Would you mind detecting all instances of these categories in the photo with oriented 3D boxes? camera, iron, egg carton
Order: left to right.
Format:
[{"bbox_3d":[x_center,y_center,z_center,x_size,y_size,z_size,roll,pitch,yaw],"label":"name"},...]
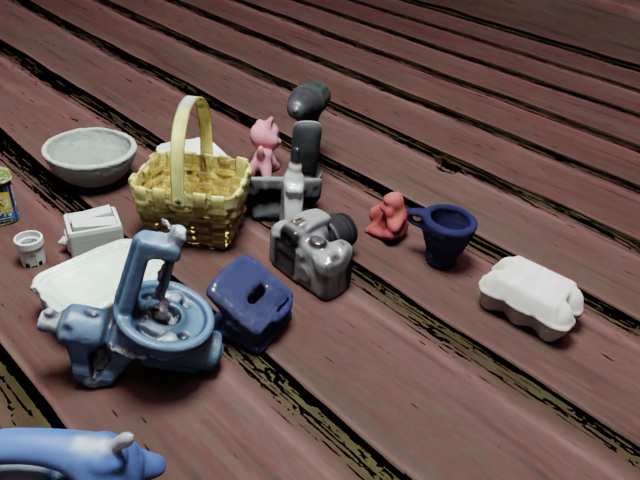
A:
[{"bbox_3d":[-0.283,0.220,0.527,0.258,0.141,0.118,3,35,-6],"label":"iron"},{"bbox_3d":[0.008,0.003,0.922,0.137,0.101,0.142,-26,46,-38],"label":"camera"},{"bbox_3d":[0.325,0.088,0.884,0.150,0.069,0.107,28,40,28],"label":"egg carton"}]

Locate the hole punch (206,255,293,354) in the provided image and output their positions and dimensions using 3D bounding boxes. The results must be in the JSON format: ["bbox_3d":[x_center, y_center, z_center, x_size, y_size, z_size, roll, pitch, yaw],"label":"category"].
[{"bbox_3d":[-0.094,0.085,0.797,0.101,0.091,0.109,20,37,18],"label":"hole punch"}]

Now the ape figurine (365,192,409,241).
[{"bbox_3d":[0.125,-0.045,1.019,0.076,0.092,0.077,0,35,-10],"label":"ape figurine"}]

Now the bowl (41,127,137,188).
[{"bbox_3d":[-0.430,-0.146,1.082,0.167,0.075,0.167,5,35,-3],"label":"bowl"}]

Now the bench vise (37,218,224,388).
[{"bbox_3d":[-0.218,0.082,0.667,0.208,0.220,0.121,-11,39,-24],"label":"bench vise"}]

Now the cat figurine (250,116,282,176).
[{"bbox_3d":[-0.114,-0.192,1.164,0.067,0.118,0.128,7,35,0],"label":"cat figurine"}]

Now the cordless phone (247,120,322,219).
[{"bbox_3d":[-0.066,-0.133,1.030,0.148,0.185,0.094,-2,36,-12],"label":"cordless phone"}]

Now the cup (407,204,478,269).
[{"bbox_3d":[0.198,-0.004,0.970,0.117,0.095,0.092,16,36,13],"label":"cup"}]

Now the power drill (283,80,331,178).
[{"bbox_3d":[-0.027,-0.211,1.127,0.075,0.208,0.229,10,35,5],"label":"power drill"}]

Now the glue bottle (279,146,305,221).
[{"bbox_3d":[-0.045,-0.078,0.965,0.037,0.173,0.078,0,35,-9],"label":"glue bottle"}]
